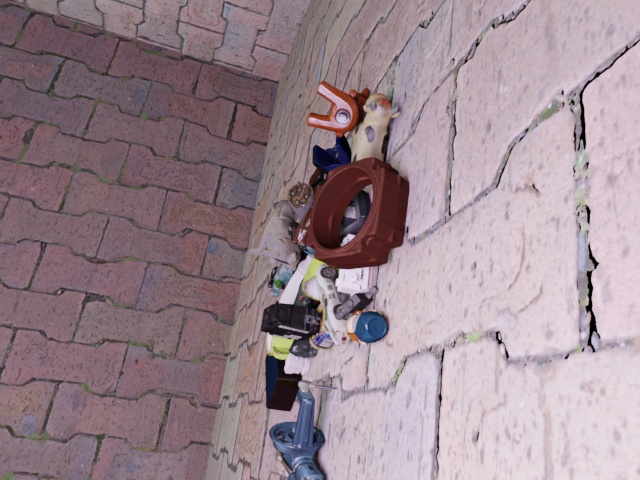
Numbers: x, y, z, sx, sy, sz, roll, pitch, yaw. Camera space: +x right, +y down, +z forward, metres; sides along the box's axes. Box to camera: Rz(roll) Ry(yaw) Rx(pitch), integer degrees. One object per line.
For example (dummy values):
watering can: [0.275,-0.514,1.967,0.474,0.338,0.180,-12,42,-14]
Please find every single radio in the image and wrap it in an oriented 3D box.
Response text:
radio: [-0.111,0.377,1.561,0.230,0.073,0.131,-102,27,-64]

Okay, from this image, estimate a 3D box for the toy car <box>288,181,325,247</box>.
toy car: [-0.004,-0.072,1.320,0.089,0.053,0.202,21,65,37]

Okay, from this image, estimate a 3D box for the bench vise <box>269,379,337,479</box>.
bench vise: [-0.038,0.420,1.128,0.224,0.129,0.240,-149,66,-77]

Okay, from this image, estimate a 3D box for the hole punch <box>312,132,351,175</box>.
hole punch: [0.051,-0.217,1.402,0.092,0.115,0.142,-42,27,24]

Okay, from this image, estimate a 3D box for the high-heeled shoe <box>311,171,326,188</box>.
high-heeled shoe: [0.056,-0.163,1.467,0.145,0.086,0.249,-46,35,-1]

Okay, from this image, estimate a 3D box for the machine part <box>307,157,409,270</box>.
machine part: [0.069,-0.050,1.055,0.202,0.087,0.201,-9,65,47]

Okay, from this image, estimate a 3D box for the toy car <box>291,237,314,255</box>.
toy car: [-0.003,-0.004,1.402,0.109,0.103,0.162,-57,20,-6]

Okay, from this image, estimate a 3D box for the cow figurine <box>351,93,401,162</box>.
cow figurine: [0.115,-0.230,1.192,0.127,0.085,0.194,177,103,-75]

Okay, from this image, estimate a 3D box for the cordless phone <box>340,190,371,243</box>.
cordless phone: [0.063,-0.017,1.259,0.147,0.089,0.184,-94,10,-48]

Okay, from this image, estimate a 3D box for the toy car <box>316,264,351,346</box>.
toy car: [0.028,0.137,1.171,0.202,0.056,0.073,-111,13,-46]

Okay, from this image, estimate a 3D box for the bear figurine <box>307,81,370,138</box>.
bear figurine: [0.057,-0.338,1.362,0.196,0.132,0.120,-66,-3,-62]

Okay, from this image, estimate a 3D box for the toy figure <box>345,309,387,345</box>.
toy figure: [0.082,0.163,1.021,0.064,0.058,0.154,-40,2,-17]

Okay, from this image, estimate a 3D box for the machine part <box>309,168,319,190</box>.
machine part: [-0.009,-0.137,1.665,0.179,0.056,0.179,-166,90,-78]

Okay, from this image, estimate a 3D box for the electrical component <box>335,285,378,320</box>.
electrical component: [0.073,0.124,1.059,0.094,0.063,0.021,-46,65,19]

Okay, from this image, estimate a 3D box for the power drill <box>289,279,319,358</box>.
power drill: [-0.032,0.186,1.405,0.207,0.086,0.231,-96,21,-44]

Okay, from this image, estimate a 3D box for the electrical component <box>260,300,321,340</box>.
electrical component: [-0.073,0.189,1.241,0.134,0.115,0.058,141,143,-60]

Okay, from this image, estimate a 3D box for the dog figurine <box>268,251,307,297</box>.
dog figurine: [-0.074,0.068,1.644,0.192,0.108,0.219,-113,43,-72]

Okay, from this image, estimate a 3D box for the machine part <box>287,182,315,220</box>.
machine part: [-0.031,-0.086,1.498,0.243,0.079,0.079,59,-146,-61]

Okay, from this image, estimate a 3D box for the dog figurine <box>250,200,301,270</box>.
dog figurine: [-0.091,-0.026,1.517,0.173,0.121,0.190,14,76,39]
